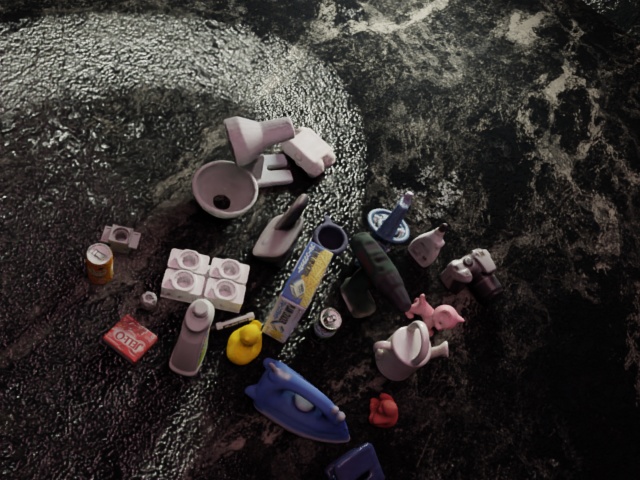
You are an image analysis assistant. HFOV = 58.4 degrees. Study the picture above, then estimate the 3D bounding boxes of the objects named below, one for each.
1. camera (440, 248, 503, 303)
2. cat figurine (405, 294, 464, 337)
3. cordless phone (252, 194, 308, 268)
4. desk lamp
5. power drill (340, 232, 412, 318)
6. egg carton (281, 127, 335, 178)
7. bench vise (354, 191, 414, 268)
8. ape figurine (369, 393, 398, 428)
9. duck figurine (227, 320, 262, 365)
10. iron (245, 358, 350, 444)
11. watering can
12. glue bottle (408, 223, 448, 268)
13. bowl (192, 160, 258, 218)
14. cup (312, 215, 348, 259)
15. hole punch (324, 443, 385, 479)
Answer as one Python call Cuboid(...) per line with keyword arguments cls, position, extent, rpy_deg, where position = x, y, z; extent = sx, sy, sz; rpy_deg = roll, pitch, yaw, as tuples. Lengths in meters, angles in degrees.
Cuboid(cls="camera", position=(0.427, 0.102, 1.553), extent=(0.143, 0.100, 0.136), rpy_deg=(-22, 70, -28))
Cuboid(cls="cat figurine", position=(0.294, 0.186, 1.449), extent=(0.127, 0.117, 0.067), rpy_deg=(42, 57, 8))
Cuboid(cls="cordless phone", position=(-0.089, -0.029, 1.405), extent=(0.094, 0.185, 0.148), rpy_deg=(27, 56, -2))
Cuboid(cls="desk lamp", position=(-0.156, -0.236, 1.486), extent=(0.204, 0.213, 0.118), rpy_deg=(-10, 64, -23))
Cuboid(cls="power drill", position=(0.126, 0.106, 1.385), extent=(0.076, 0.208, 0.229), rpy_deg=(-16, 67, -26))
Cuboid(cls="egg carton", position=(-0.034, -0.249, 1.622), extent=(0.150, 0.069, 0.107), rpy_deg=(43, 57, 9))
Cuboid(cls="bench vise", position=(0.180, -0.015, 1.466), extent=(0.121, 0.219, 0.207), rpy_deg=(15, 57, -10))
Cuboid(cls="ape figurine", position=(0.148, 0.387, 1.299), extent=(0.078, 0.092, 0.076), rpy_deg=(-36, 76, -31))
Cuboid(cls="duck figurine", position=(-0.165, 0.227, 1.290), extent=(0.077, 0.086, 0.105), rpy_deg=(31, 56, 1))
Cuboid(cls="iron", position=(-0.026, 0.348, 1.233), extent=(0.258, 0.141, 0.119), rpy_deg=(32, 56, 1))
Cuboid(cls="watering can", position=(0.215, 0.252, 1.338), extent=(0.173, 0.194, 0.101), rpy_deg=(-12, 65, -24))
Cuboid(cls="glue bottle", position=(0.297, 0.004, 1.522), extent=(0.037, 0.173, 0.078), rpy_deg=(-30, 73, -30))
Cuboid(cls="bowl", position=(-0.246, -0.118, 1.470), extent=(0.168, 0.074, 0.167), rpy_deg=(8, 59, -14))
Cuboid(cls="cup", position=(0.014, 0.005, 1.474), extent=(0.092, 0.095, 0.117), rpy_deg=(0, 61, -18))
Cuboid(cls="hole punch", position=(0.081, 0.497, 1.213), extent=(0.109, 0.091, 0.101), rpy_deg=(-25, 71, -29))
